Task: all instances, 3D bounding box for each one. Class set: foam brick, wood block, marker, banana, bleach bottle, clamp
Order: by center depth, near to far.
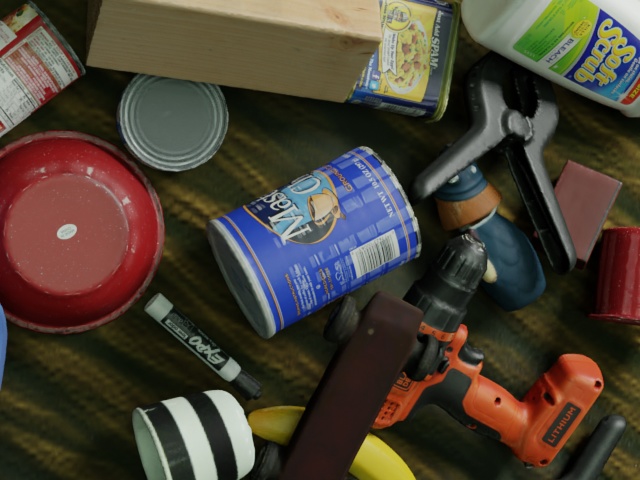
[{"bbox_3d":[-0.067,-0.177,0.810,0.205,0.091,0.090,5,61,-18],"label":"wood block"},{"bbox_3d":[-0.093,0.089,0.870,0.121,0.020,0.020,44,81,-14],"label":"marker"},{"bbox_3d":[0.241,-0.167,0.890,0.250,0.068,0.103,18,129,-32],"label":"bleach bottle"},{"bbox_3d":[0.163,-0.080,0.891,0.164,0.036,0.210,30,60,-21],"label":"clamp"},{"bbox_3d":[0.028,0.193,0.901,0.197,0.037,0.069,45,80,-14],"label":"banana"},{"bbox_3d":[0.223,-0.021,0.932,0.051,0.053,0.078,24,84,13],"label":"foam brick"},{"bbox_3d":[0.226,0.234,0.961,0.171,0.039,0.120,-20,96,-14],"label":"clamp"}]

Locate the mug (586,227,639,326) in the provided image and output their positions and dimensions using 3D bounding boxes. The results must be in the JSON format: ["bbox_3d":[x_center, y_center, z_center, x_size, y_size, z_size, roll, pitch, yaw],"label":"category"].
[{"bbox_3d":[0.295,0.036,0.951,0.117,0.093,0.081,12,84,-41],"label":"mug"}]

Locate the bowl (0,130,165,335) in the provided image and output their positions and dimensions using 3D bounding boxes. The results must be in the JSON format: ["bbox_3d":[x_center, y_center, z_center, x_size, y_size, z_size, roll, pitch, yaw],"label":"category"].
[{"bbox_3d":[-0.195,-0.005,0.817,0.162,0.055,0.162,-1,93,-17],"label":"bowl"}]

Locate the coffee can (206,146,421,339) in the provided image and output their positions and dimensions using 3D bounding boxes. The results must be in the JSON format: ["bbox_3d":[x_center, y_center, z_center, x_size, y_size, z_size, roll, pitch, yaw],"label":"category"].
[{"bbox_3d":[-0.006,0.001,0.848,0.140,0.103,0.103,-27,100,-14],"label":"coffee can"}]

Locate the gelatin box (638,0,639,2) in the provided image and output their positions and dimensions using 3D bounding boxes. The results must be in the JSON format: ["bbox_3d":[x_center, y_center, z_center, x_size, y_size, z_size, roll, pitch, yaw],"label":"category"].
[{"bbox_3d":[0.268,-0.209,0.955,0.073,0.030,0.089,-4,96,-16],"label":"gelatin box"}]

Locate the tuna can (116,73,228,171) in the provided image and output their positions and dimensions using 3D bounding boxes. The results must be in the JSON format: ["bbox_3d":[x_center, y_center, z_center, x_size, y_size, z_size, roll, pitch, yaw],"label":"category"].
[{"bbox_3d":[-0.118,-0.097,0.846,0.086,0.034,0.086,-1,93,-16],"label":"tuna can"}]

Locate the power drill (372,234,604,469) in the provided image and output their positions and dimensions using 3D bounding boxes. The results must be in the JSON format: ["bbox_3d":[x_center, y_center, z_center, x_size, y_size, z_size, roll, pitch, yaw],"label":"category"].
[{"bbox_3d":[0.140,0.101,0.896,0.187,0.057,0.185,25,111,-15],"label":"power drill"}]

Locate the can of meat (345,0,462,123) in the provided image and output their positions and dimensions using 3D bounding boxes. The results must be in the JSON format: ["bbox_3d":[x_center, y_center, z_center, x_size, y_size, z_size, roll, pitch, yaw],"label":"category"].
[{"bbox_3d":[0.064,-0.155,0.885,0.083,0.057,0.102,10,90,-15],"label":"can of meat"}]

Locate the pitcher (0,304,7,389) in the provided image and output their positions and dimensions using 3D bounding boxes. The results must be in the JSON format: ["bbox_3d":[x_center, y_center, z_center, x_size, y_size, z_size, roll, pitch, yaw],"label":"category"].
[{"bbox_3d":[-0.308,0.048,0.750,0.149,0.145,0.243,18,84,-43],"label":"pitcher"}]

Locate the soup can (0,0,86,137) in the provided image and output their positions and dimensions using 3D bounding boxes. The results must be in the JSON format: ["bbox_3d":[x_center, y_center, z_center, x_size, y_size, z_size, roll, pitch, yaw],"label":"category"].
[{"bbox_3d":[-0.235,-0.120,0.793,0.102,0.069,0.068,-40,103,-11],"label":"soup can"}]
